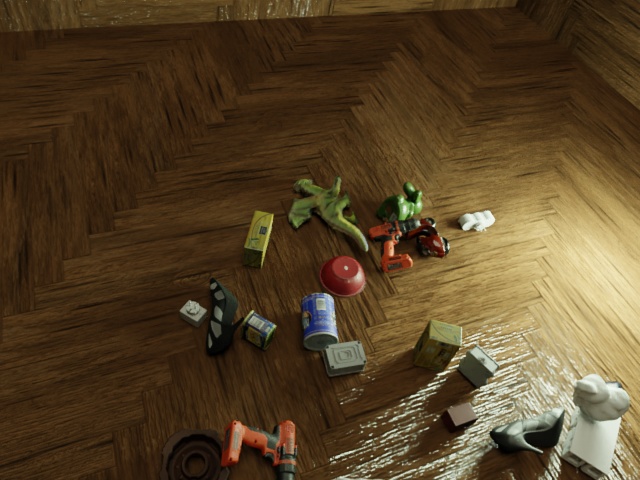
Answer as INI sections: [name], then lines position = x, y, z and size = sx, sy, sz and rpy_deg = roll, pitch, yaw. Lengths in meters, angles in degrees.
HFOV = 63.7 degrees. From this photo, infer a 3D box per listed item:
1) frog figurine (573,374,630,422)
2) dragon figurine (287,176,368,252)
[frog figurine]
position = 0.762, 0.432, 1.403
size = 0.137, 0.124, 0.158
rpy_deg = 0, -15, 34
[dragon figurine]
position = 0.006, -0.094, 1.867
size = 0.243, 0.420, 0.119
rpy_deg = -16, -40, -2
